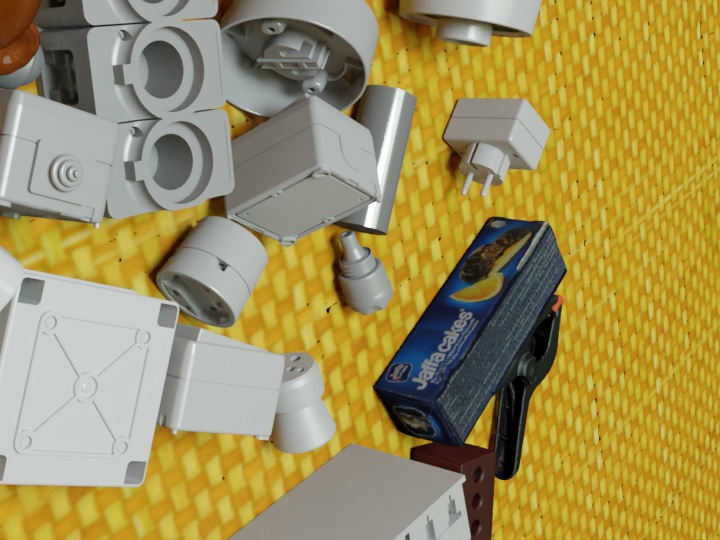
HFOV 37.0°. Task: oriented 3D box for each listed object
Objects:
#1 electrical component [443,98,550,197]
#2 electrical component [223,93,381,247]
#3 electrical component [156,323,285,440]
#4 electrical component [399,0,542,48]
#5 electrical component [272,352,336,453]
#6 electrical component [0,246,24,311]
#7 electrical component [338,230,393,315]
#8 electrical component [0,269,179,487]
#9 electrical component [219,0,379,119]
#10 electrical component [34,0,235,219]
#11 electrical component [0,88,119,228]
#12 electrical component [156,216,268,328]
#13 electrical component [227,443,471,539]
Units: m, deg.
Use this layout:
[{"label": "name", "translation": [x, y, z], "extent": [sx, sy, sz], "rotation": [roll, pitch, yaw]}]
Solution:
[{"label": "electrical component", "translation": [0.102, -0.092, 0.854], "extent": [0.047, 0.066, 0.076], "rotation": [39, 67, -45]}, {"label": "electrical component", "translation": [-0.044, -0.061, 0.681], "extent": [0.062, 0.096, 0.061], "rotation": [25, 49, -48]}, {"label": "electrical component", "translation": [-0.092, 0.066, 0.658], "extent": [0.096, 0.062, 0.061], "rotation": [15, 85, -49]}, {"label": "electrical component", "translation": [0.080, -0.196, 0.783], "extent": [0.108, 0.108, 0.060], "rotation": [1, 102, -49]}, {"label": "electrical component", "translation": [-0.044, 0.090, 0.731], "extent": [0.045, 0.045, 0.055], "rotation": [-36, 121, -40]}, {"label": "electrical component", "translation": [-0.213, 0.015, 0.499], "extent": [0.095, 0.054, 0.059], "rotation": [-51, 126, -9]}, {"label": "electrical component", "translation": [0.000, 0.000, 0.775], "extent": [0.035, 0.035, 0.061], "rotation": [-43, 124, -36]}, {"label": "electrical component", "translation": [-0.163, 0.058, 0.579], "extent": [0.109, 0.056, 0.108], "rotation": [15, 85, -49]}, {"label": "electrical component", "translation": [-0.040, -0.137, 0.662], "extent": [0.099, 0.099, 0.064], "rotation": [43, 58, -44]}, {"label": "electrical component", "translation": [-0.123, -0.110, 0.593], "extent": [0.089, 0.062, 0.150], "rotation": [-19, 110, -46]}, {"label": "electrical component", "translation": [-0.164, -0.058, 0.527], "extent": [0.062, 0.096, 0.061], "rotation": [15, 84, -50]}, {"label": "electrical component", "translation": [-0.089, 0.000, 0.658], "extent": [0.055, 0.055, 0.047], "rotation": [55, 52, -39]}, {"label": "electrical component", "translation": [-0.020, 0.200, 0.730], "extent": [0.186, 0.105, 0.060], "rotation": [-31, 119, -42]}]
